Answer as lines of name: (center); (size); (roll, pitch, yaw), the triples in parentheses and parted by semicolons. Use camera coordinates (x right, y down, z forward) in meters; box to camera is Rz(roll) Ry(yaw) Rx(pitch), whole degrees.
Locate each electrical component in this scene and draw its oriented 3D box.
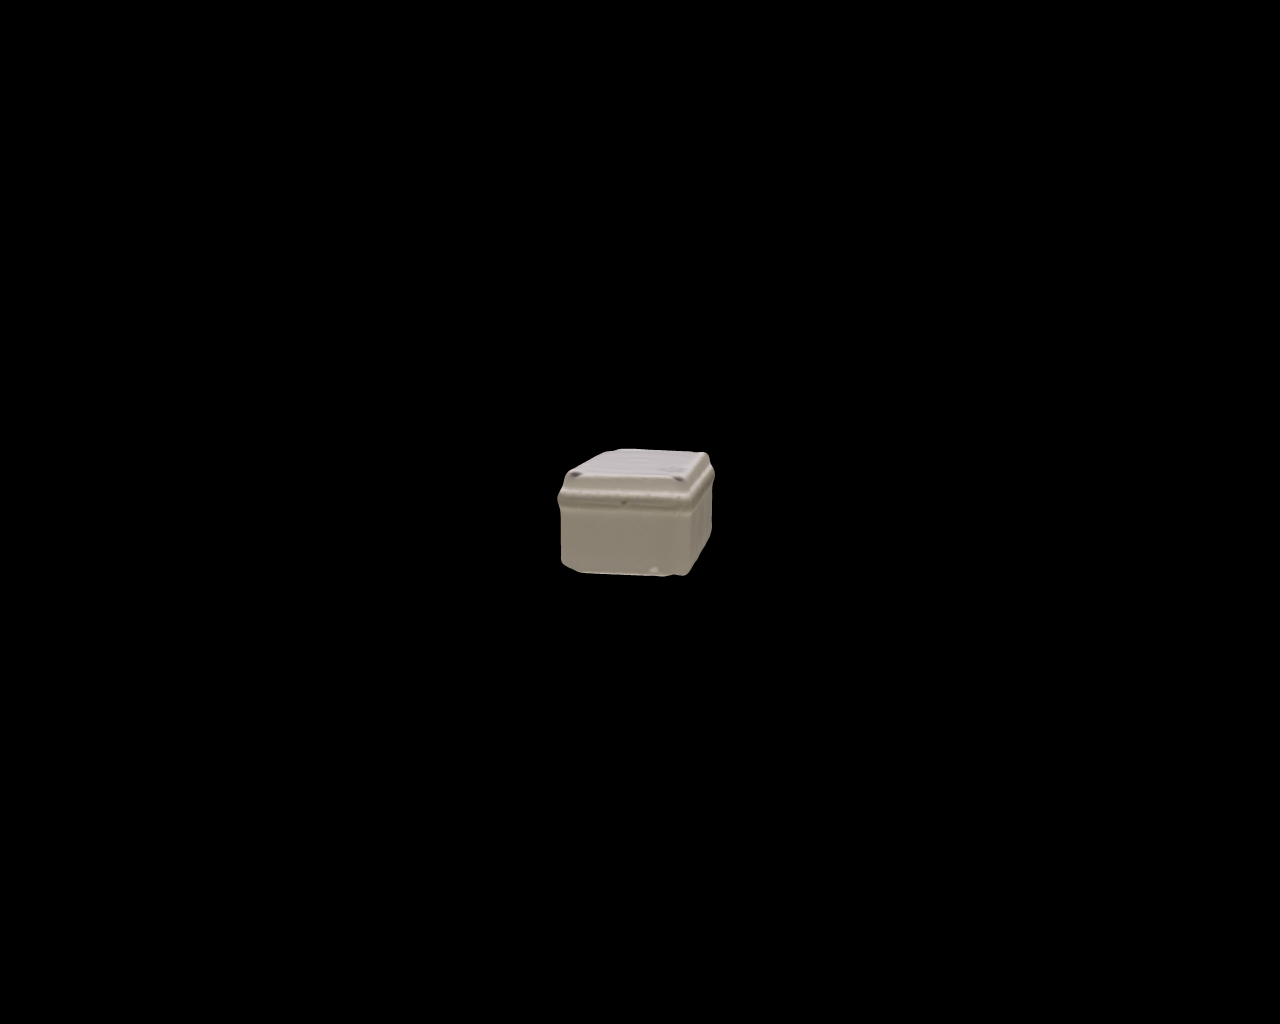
electrical component: (0.001, -0.003, 0.650); (0.078, 0.057, 0.113); (2, 12, 11)
